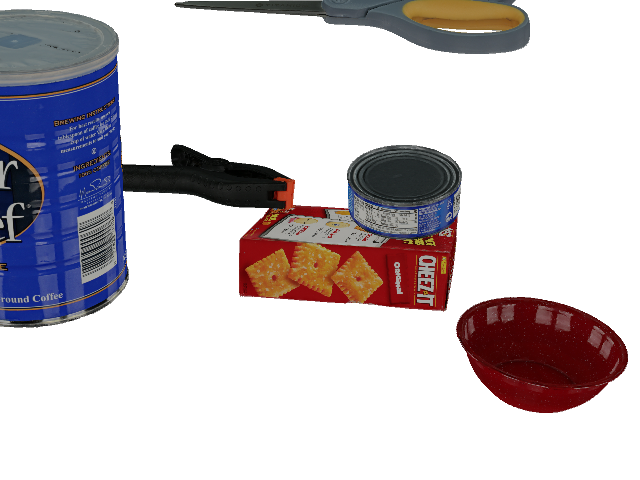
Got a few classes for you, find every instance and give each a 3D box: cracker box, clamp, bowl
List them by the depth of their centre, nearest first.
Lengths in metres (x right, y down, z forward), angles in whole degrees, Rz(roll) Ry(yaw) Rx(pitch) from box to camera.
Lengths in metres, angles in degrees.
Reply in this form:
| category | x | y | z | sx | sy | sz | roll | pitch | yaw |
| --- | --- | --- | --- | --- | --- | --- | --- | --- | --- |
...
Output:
| category | x | y | z | sx | sy | sz | roll | pitch | yaw |
| --- | --- | --- | --- | --- | --- | --- | --- | --- | --- |
| clamp | -0.109 | -0.056 | 1.003 | 0.172 | 0.039 | 0.120 | 13 | 27 | 32 |
| bowl | 0.208 | 0.117 | 1.023 | 0.162 | 0.055 | 0.162 | 4 | 27 | -2 |
| cracker box | 0.035 | 0.016 | 1.139 | 0.214 | 0.072 | 0.164 | 4 | 15 | 9 |

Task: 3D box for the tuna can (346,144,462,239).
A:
| category | x | y | z | sx | sy | sz | roll | pitch | yaw |
| --- | --- | --- | --- | --- | --- | --- | --- | --- | --- |
| tuna can | 0.063 | -0.037 | 0.804 | 0.086 | 0.034 | 0.086 | -2 | 34 | 1 |

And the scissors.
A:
| category | x | y | z | sx | sy | sz | roll | pitch | yaw |
| --- | --- | --- | --- | --- | --- | --- | --- | --- | --- |
| scissors | 0.026 | -0.141 | 0.616 | 0.202 | 0.016 | 0.096 | 14 | 41 | 20 |

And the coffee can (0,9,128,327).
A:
| category | x | y | z | sx | sy | sz | roll | pitch | yaw |
| --- | --- | --- | --- | --- | --- | --- | --- | --- | --- |
| coffee can | -0.156 | -0.040 | 0.566 | 0.103 | 0.140 | 0.103 | 2 | 28 | -1 |
